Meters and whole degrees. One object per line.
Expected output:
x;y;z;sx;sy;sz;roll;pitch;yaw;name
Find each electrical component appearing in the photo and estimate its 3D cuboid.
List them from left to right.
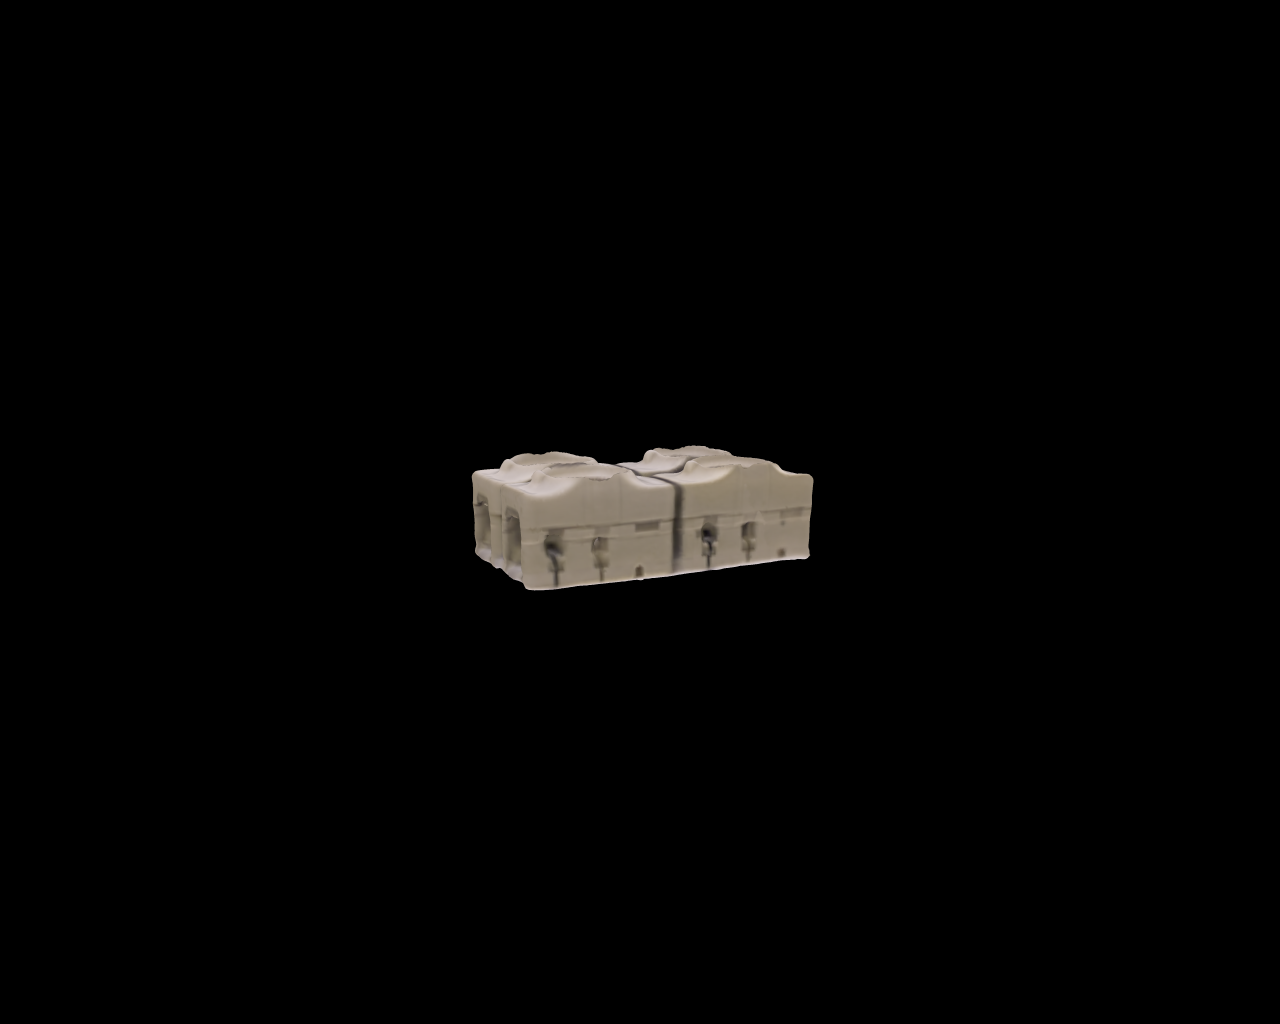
0.001;-0.003;0.650;0.186;0.060;0.105;-5;12;-24;electrical component
